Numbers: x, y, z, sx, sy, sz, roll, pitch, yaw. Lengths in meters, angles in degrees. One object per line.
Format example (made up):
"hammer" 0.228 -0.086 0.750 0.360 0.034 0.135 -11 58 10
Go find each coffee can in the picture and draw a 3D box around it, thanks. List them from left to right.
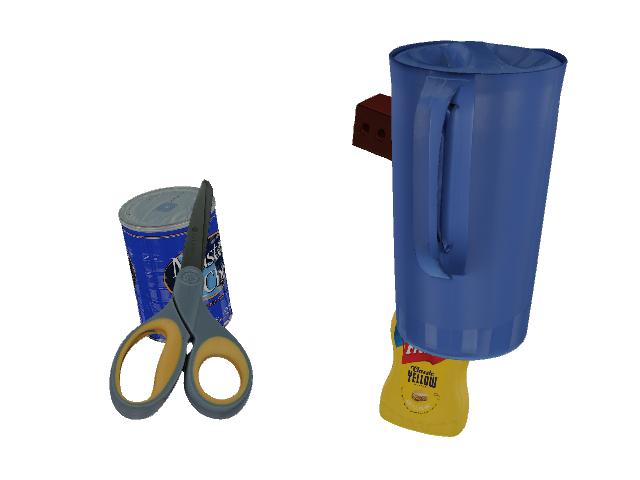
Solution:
"coffee can" -0.155 0.025 1.155 0.103 0.140 0.103 -5 26 2

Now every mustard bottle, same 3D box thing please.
"mustard bottle" 0.123 0.113 1.168 0.096 0.192 0.058 12 14 22

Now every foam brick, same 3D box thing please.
"foam brick" 0.083 -0.129 1.227 0.078 0.053 0.051 24 35 29

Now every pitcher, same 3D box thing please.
"pitcher" 0.112 -0.030 0.836 0.149 0.243 0.145 -7 21 -19

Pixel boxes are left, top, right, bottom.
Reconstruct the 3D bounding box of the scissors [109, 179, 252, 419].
"scissors" -0.071 0.040 0.703 0.096 0.201 0.016 20 -42 5
